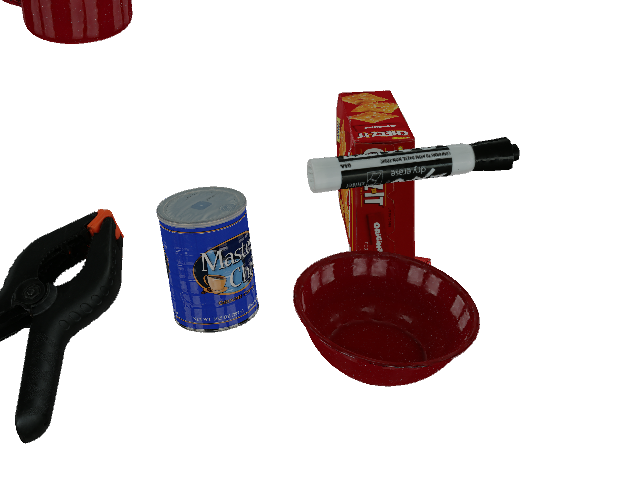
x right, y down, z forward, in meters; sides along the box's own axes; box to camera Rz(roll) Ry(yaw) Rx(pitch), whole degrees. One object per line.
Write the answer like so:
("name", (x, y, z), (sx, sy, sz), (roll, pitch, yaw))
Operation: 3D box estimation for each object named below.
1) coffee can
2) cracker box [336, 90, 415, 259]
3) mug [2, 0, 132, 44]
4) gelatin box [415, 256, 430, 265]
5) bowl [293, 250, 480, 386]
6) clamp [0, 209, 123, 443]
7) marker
("coffee can", (-0.130, 0.021, 1.241), (0.103, 0.140, 0.103), (-4, 25, 2))
("cracker box", (0.059, -0.062, 1.175), (0.072, 0.164, 0.213), (-3, 21, -1))
("mug", (-0.195, -0.198, 0.789), (0.117, 0.081, 0.093), (2, 36, 1))
("gelatin box", (0.101, 0.061, 1.339), (0.073, 0.089, 0.030), (10, 31, 27))
("bowl", (0.053, 0.076, 0.923), (0.162, 0.055, 0.162), (6, 33, -4))
("clamp", (-0.196, 0.046, 0.706), (0.120, 0.171, 0.039), (15, -37, 15))
("marker", (0.053, -0.043, 0.595), (0.121, 0.020, 0.020), (-8, 1, -11))
